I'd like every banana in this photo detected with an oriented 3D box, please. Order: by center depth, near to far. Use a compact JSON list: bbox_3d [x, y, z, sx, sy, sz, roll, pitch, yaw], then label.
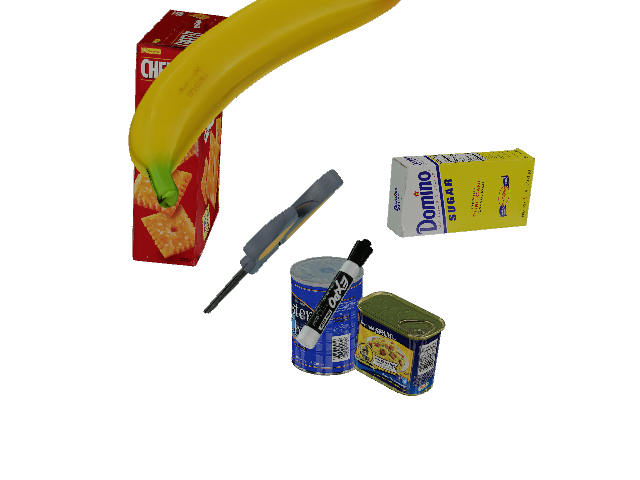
[{"bbox_3d":[-0.037,-0.090,0.564,0.070,0.197,0.037,33,-27,21],"label":"banana"}]

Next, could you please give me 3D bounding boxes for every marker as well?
[{"bbox_3d":[0.015,0.049,1.023,0.020,0.121,0.020,29,-18,10],"label":"marker"}]

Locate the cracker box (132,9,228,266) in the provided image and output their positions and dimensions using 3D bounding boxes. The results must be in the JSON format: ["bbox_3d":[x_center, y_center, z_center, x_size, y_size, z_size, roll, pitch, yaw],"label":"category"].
[{"bbox_3d":[-0.136,-0.105,1.055,0.072,0.214,0.164,6,23,0],"label":"cracker box"}]

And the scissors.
[{"bbox_3d":[-0.055,0.018,0.803,0.202,0.016,0.096,-44,-4,33],"label":"scissors"}]

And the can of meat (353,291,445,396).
[{"bbox_3d":[0.087,0.118,1.213,0.102,0.084,0.057,26,33,36],"label":"can of meat"}]

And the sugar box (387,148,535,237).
[{"bbox_3d":[0.171,-0.058,1.303,0.176,0.093,0.048,-7,24,-21],"label":"sugar box"}]

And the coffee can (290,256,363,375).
[{"bbox_3d":[0.009,0.105,1.510,0.103,0.140,0.103,0,20,0],"label":"coffee can"}]
